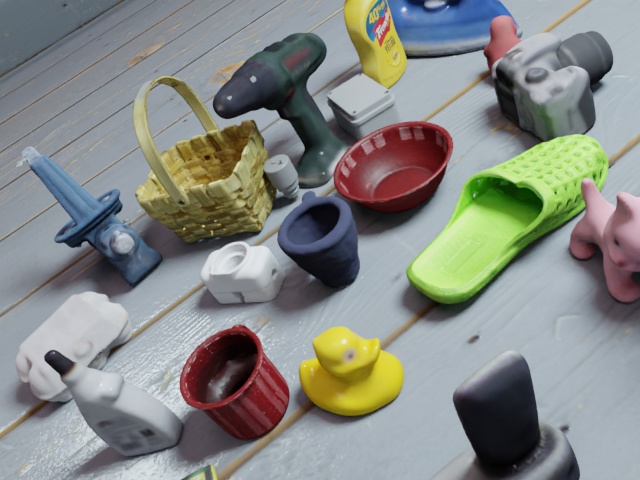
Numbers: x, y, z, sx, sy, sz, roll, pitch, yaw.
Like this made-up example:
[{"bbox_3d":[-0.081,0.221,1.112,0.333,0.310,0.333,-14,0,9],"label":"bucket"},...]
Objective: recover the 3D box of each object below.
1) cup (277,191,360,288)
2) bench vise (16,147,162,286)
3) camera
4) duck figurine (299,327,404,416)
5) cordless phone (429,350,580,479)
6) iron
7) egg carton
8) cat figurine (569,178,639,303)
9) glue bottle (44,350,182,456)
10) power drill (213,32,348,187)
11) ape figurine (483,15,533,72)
[{"bbox_3d":[0.006,0.002,0.686,0.091,0.095,0.117,-23,39,8],"label":"cup"},{"bbox_3d":[-0.334,-0.047,0.848,0.206,0.220,0.122,5,50,35],"label":"bench vise"},{"bbox_3d":[0.306,-0.212,0.729,0.137,0.101,0.143,-28,39,2],"label":"camera"},{"bbox_3d":[0.021,0.119,0.557,0.104,0.086,0.077,-10,43,23],"label":"duck figurine"},{"bbox_3d":[0.098,0.154,0.392,0.148,0.185,0.093,-37,39,-9],"label":"cordless phone"},{"bbox_3d":[0.207,-0.401,0.963,0.257,0.142,0.119,14,56,41],"label":"iron"},{"bbox_3d":[-0.326,0.140,0.762,0.107,0.070,0.150,17,57,42],"label":"egg carton"},{"bbox_3d":[0.277,-0.010,0.515,0.067,0.118,0.127,-28,39,2],"label":"cat figurine"},{"bbox_3d":[-0.217,0.164,0.586,0.078,0.174,0.037,-17,40,15],"label":"glue bottle"},{"bbox_3d":[-0.042,-0.182,0.825,0.075,0.209,0.230,3,49,34],"label":"power drill"},{"bbox_3d":[0.273,-0.284,0.835,0.077,0.092,0.076,16,57,42],"label":"ape figurine"}]
